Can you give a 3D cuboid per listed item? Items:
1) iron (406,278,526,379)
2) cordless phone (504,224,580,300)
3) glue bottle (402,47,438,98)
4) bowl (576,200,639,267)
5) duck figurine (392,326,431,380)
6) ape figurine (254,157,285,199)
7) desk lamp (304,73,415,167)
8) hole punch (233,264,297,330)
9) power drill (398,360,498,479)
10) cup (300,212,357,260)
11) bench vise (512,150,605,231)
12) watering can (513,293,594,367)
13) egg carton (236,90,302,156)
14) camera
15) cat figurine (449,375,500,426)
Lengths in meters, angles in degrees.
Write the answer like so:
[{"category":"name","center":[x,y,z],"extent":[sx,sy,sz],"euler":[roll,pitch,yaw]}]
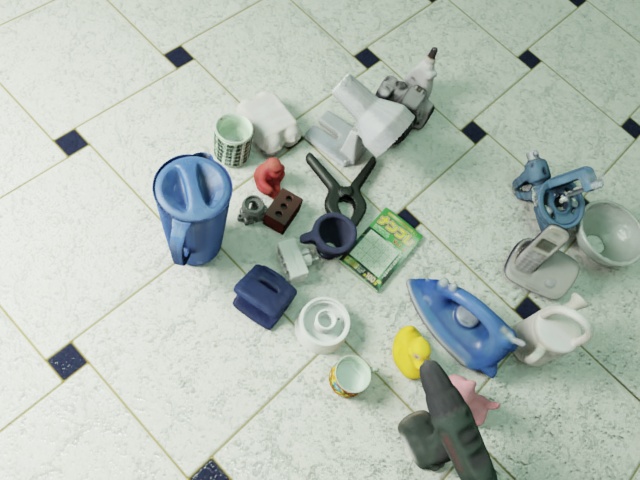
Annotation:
[{"category":"iron","center":[0.289,0.147,1.146],"extent":[0.258,0.141,0.119],"euler":[43,65,9]},{"category":"cordless phone","center":[0.492,0.041,1.212],"extent":[0.147,0.185,0.094],"euler":[24,63,0]},{"category":"glue bottle","center":[0.247,-0.397,1.371],"extent":[0.037,0.173,0.078],"euler":[-35,76,-23]},{"category":"bowl","center":[0.660,-0.005,1.330],"extent":[0.167,0.074,0.167],"euler":[5,65,-9]},{"category":"duck figurine","center":[0.188,0.215,1.125],"extent":[0.077,0.086,0.104],"euler":[-2,66,-12]},{"category":"ape figurine","center":[-0.104,-0.142,1.226],"extent":[0.078,0.092,0.076],"euler":[-40,78,-24]},{"category":"desk lamp","center":[0.083,-0.251,1.247],"extent":[0.203,0.213,0.118],"euler":[35,64,6]},{"category":"hole punch","center":[-0.107,0.102,1.113],"extent":[0.108,0.091,0.101],"euler":[33,64,5]},{"category":"power drill","center":[0.212,0.335,1.005],"extent":[0.076,0.208,0.229],"euler":[-24,72,-20]},{"category":"cup","center":[0.011,0.004,1.181],"extent":[0.118,0.095,0.091],"euler":[-9,68,-15]},{"category":"bench vise","center":[0.520,-0.118,1.272],"extent":[0.122,0.219,0.207],"euler":[-33,75,-23]},{"category":"watering can","center":[0.469,0.175,1.140],"extent":[0.101,0.194,0.173],"euler":[24,63,0]},{"category":"egg carton","center":[-0.117,-0.265,1.293],"extent":[0.107,0.069,0.150],"euler":[-32,75,-23]},{"category":"camera","center":[0.185,-0.306,1.357],"extent":[0.143,0.100,0.137],"euler":[32,63,4]},{"category":"cat figurine","center":[0.278,0.298,1.087],"extent":[0.128,0.117,0.067],"euler":[23,63,0]}]
